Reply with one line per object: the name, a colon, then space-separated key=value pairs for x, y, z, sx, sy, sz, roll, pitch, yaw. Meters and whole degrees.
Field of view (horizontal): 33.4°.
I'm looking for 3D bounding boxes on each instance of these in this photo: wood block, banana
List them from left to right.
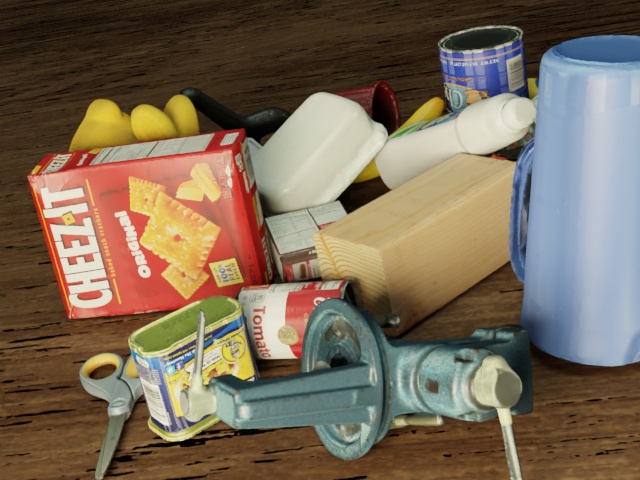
banana: x=0.070 y=-0.114 z=1.307 sx=0.197 sy=0.069 sz=0.037 roll=-20 pitch=-1 yaw=-6
wood block: x=0.103 y=-0.001 z=1.017 sx=0.205 sy=0.091 sz=0.090 roll=-30 pitch=29 yaw=-34

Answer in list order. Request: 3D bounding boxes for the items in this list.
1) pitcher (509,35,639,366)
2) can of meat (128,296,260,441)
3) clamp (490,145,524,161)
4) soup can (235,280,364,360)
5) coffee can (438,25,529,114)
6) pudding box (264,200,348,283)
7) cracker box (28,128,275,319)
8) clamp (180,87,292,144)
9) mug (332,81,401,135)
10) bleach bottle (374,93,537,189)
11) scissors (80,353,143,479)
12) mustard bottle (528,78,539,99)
pitcher: x=0.221 y=-0.036 z=0.853 sx=0.149 sy=0.243 sz=0.144 roll=3 pitch=24 yaw=15
can of meat: x=-0.102 y=0.104 z=0.885 sx=0.101 sy=0.084 sz=0.058 roll=-27 pitch=28 yaw=-30
clamp: x=0.258 y=-0.066 z=1.071 sx=0.171 sy=0.039 sz=0.120 roll=20 pitch=48 yaw=12
soup can: x=-0.019 y=0.071 z=0.940 sx=0.102 sy=0.068 sz=0.068 roll=-4 pitch=25 yaw=18
coffee can: x=0.204 y=-0.180 z=1.304 sx=0.103 sy=0.140 sz=0.103 roll=-9 pitch=24 yaw=4
pudding box: x=-0.007 y=0.001 z=1.126 sx=0.090 sy=0.039 sz=0.113 roll=-14 pitch=22 yaw=-6
cracker box: x=-0.166 y=-0.013 z=1.073 sx=0.214 sy=0.164 sz=0.072 roll=-7 pitch=22 yaw=10
clamp: x=-0.102 y=-0.119 z=1.367 sx=0.209 sy=0.165 sz=0.036 roll=-1 pitch=43 yaw=-32
mug: x=0.048 y=-0.144 z=1.377 sx=0.082 sy=0.093 sz=0.117 roll=-4 pitch=61 yaw=27
bleach bottle: x=0.156 y=-0.113 z=1.155 sx=0.102 sy=0.068 sz=0.251 roll=-26 pitch=4 yaw=-25
scissors: x=-0.187 y=0.143 z=0.921 sx=0.096 sy=0.016 sz=0.201 roll=-4 pitch=25 yaw=19
mustard bottle: x=0.319 y=-0.182 z=1.359 sx=0.192 sy=0.058 sz=0.096 roll=-4 pitch=24 yaw=16
